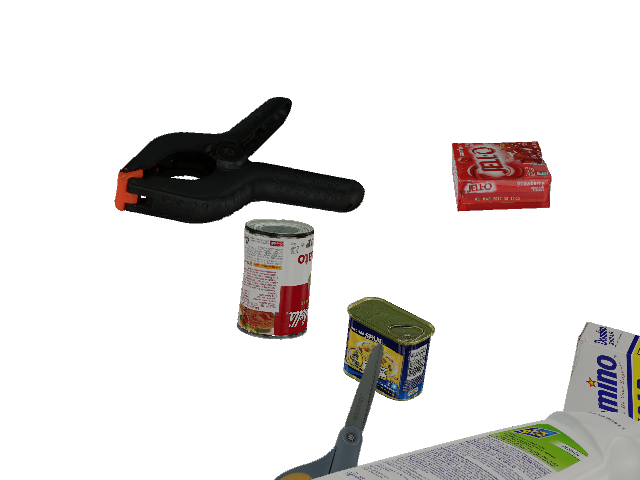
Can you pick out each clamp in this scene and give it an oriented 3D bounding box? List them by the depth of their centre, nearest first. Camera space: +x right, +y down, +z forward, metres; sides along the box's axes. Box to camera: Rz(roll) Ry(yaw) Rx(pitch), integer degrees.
[{"bbox_3d":[-0.065,-0.057,0.752,0.171,0.039,0.120,-5,39,-25],"label":"clamp"}]

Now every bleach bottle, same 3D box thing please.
[{"bbox_3d":[0.113,0.146,0.603,0.250,0.068,0.103,-10,21,-31],"label":"bleach bottle"}]

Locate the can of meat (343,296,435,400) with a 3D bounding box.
[{"bbox_3d":[0.076,0.125,1.218,0.102,0.084,0.057,26,32,36],"label":"can of meat"}]

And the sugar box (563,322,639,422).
[{"bbox_3d":[0.289,0.135,0.861,0.176,0.093,0.048,13,25,20],"label":"sugar box"}]

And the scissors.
[{"bbox_3d":[0.003,0.158,0.822,0.096,0.201,0.016,9,-39,-9],"label":"scissors"}]

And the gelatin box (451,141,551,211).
[{"bbox_3d":[0.145,-0.054,0.869,0.073,0.030,0.089,-1,24,5],"label":"gelatin box"}]

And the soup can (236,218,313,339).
[{"bbox_3d":[-0.043,0.035,1.019,0.068,0.102,0.068,5,13,-1],"label":"soup can"}]
